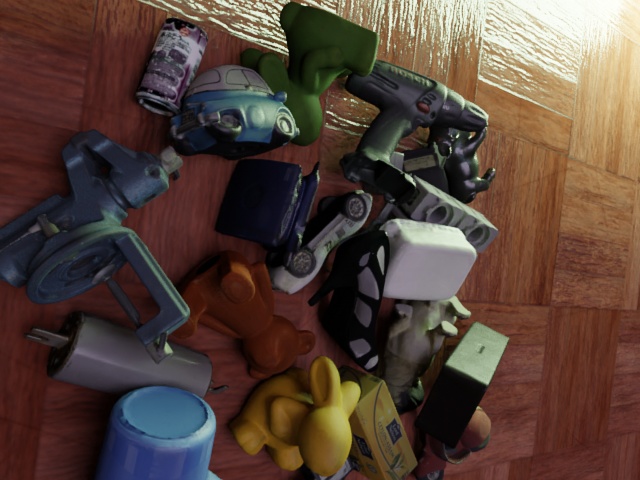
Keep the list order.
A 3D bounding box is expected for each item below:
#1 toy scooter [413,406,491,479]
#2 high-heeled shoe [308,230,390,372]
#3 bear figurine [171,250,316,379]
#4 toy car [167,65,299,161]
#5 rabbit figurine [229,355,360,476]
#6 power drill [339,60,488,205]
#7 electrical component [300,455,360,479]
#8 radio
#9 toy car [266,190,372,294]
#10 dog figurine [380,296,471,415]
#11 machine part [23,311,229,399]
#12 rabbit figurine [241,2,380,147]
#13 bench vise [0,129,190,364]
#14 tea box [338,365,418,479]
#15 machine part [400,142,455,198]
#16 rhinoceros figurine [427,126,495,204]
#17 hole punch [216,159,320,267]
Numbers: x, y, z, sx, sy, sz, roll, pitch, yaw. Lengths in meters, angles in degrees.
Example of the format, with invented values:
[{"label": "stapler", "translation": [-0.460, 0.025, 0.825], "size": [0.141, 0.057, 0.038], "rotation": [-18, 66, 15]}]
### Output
[{"label": "toy scooter", "translation": [0.228, 0.339, 0.958], "size": [0.184, 0.075, 0.135], "rotation": [-30, 111, -25]}, {"label": "high-heeled shoe", "translation": [0.073, 0.094, 0.787], "size": [0.145, 0.086, 0.248], "rotation": [-41, 136, -7]}, {"label": "bear figurine", "translation": [-0.092, 0.113, 0.682], "size": [0.120, 0.132, 0.195], "rotation": [-29, 110, 7]}, {"label": "toy car", "translation": [-0.108, -0.155, 0.645], "size": [0.161, 0.109, 0.103], "rotation": [-7, 85, -53]}, {"label": "rabbit figurine", "translation": [-0.012, 0.245, 0.717], "size": [0.162, 0.173, 0.121], "rotation": [-49, 115, -17]}, {"label": "power drill", "translation": [0.131, -0.158, 0.788], "size": [0.232, 0.086, 0.207], "rotation": [27, 71, -8]}, {"label": "electrical component", "translation": [-0.002, 0.352, 0.808], "size": [0.119, 0.048, 0.074], "rotation": [-36, 113, -28]}, {"label": "radio", "translation": [0.237, 0.230, 0.881], "size": [0.229, 0.073, 0.131], "rotation": [-17, 131, -60]}, {"label": "toy car", "translation": [-0.002, -0.002, 0.764], "size": [0.202, 0.074, 0.056], "rotation": [-45, 114, -24]}, {"label": "dog figurine", "translation": [0.154, 0.177, 0.896], "size": [0.172, 0.121, 0.190], "rotation": [-29, 142, -54]}, {"label": "machine part", "translation": [-0.215, 0.144, 0.622], "size": [0.243, 0.079, 0.079], "rotation": [29, 77, -35]}, {"label": "rabbit figurine", "translation": [-0.019, -0.213, 0.714], "size": [0.159, 0.121, 0.170], "rotation": [14, 100, -32]}, {"label": "bench vise", "translation": [-0.208, 0.012, 0.563], "size": [0.224, 0.128, 0.240], "rotation": [-34, 79, -21]}, {"label": "tea box", "translation": [0.073, 0.287, 0.827], "size": [0.068, 0.098, 0.169], "rotation": [-32, 110, -30]}, {"label": "machine part", "translation": [0.179, -0.099, 0.894], "size": [0.138, 0.084, 0.039], "rotation": [55, 30, -35]}, {"label": "rhinoceros figurine", "translation": [0.228, -0.154, 0.924], "size": [0.112, 0.073, 0.190], "rotation": [-34, 114, -17]}, {"label": "hole punch", "translation": [-0.067, -0.045, 0.694], "size": [0.092, 0.116, 0.142], "rotation": [24, 79, -26]}]
